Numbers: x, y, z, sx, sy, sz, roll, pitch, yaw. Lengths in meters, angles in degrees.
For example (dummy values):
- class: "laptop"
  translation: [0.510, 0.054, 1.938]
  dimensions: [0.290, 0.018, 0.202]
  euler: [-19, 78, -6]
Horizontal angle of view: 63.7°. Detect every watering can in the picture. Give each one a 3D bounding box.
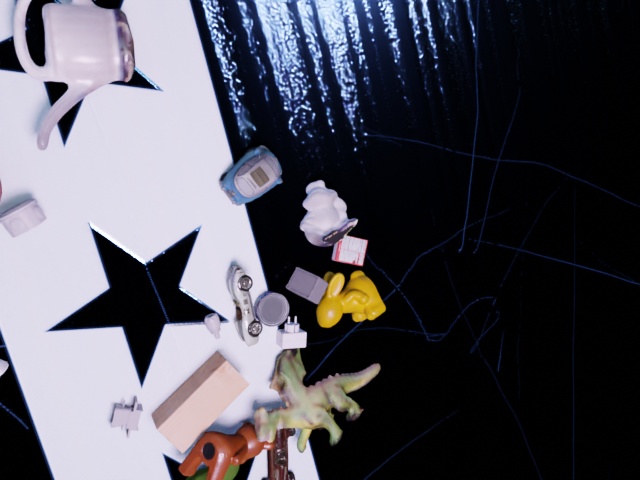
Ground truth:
- class: "watering can"
  translation: [-0.497, -0.362, 1.063]
  dimensions: [0.225, 0.104, 0.347]
  euler: [-7, 93, -26]

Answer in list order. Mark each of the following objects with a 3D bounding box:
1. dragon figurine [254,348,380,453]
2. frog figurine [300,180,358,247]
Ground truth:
- class: "dragon figurine"
  translation: [-0.015, 0.380, 1.330]
  dimensions: [0.417, 0.121, 0.241]
  euler: [-42, 101, -40]
- class: "frog figurine"
  translation: [0.004, -0.067, 1.337]
  dimensions: [0.138, 0.120, 0.161]
  euler: [-34, 71, -11]
